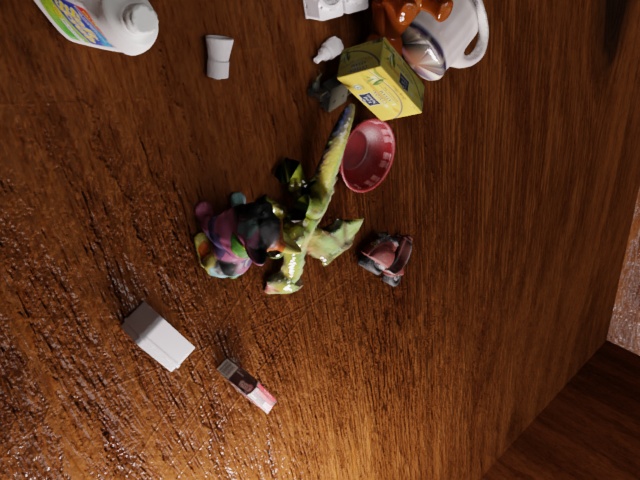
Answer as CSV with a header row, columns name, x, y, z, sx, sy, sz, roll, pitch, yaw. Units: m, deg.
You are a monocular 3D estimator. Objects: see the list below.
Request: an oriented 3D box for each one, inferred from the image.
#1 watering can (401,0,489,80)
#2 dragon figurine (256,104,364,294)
name,x,y,z,sx,sy,sz,roll,pitch,yaw
watering can,0.236,-0.487,1.073,0.342,0.226,0.105,44,-13,-31
dragon figurine,0.003,-0.053,1.045,0.124,0.409,0.240,40,5,37
